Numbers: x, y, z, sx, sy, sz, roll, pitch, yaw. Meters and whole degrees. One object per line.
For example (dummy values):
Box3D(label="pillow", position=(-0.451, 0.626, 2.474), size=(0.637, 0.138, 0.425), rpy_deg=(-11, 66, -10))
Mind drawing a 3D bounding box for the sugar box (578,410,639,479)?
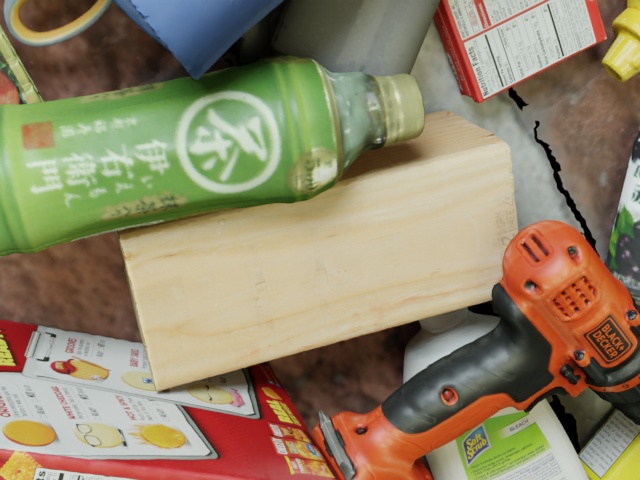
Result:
Box3D(label="sugar box", position=(0.265, 0.115, 0.729), size=(0.093, 0.048, 0.176), rpy_deg=(36, 97, -25))

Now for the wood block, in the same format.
Box3D(label="wood block", position=(-0.004, 0.000, 0.588), size=(0.206, 0.091, 0.090), rpy_deg=(-14, 112, -11))

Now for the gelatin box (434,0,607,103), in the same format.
Box3D(label="gelatin box", position=(0.111, -0.131, 0.611), size=(0.089, 0.030, 0.073), rpy_deg=(-27, 114, -5))

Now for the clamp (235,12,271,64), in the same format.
Box3D(label="clamp", position=(-0.038, -0.205, 0.539), size=(0.210, 0.036, 0.164), rpy_deg=(-46, 115, 6))

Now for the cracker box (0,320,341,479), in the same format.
Box3D(label="cracker box", position=(-0.113, 0.108, 0.554), size=(0.213, 0.164, 0.072), rpy_deg=(11, 102, -19))

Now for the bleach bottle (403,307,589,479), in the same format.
Box3D(label="bleach bottle", position=(0.122, 0.137, 0.688), size=(0.102, 0.068, 0.251), rpy_deg=(-26, 110, -11))

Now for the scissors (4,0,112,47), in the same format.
Box3D(label="scissors", position=(-0.094, -0.182, 0.507), size=(0.096, 0.016, 0.202), rpy_deg=(38, 101, -23))

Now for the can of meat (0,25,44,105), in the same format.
Box3D(label="can of meat", position=(-0.192, -0.082, 0.521), size=(0.084, 0.057, 0.102), rpy_deg=(-30, 123, -8))

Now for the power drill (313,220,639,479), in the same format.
Box3D(label="power drill", position=(0.104, 0.094, 0.595), size=(0.188, 0.057, 0.184), rpy_deg=(-40, 128, 6))

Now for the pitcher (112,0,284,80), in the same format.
Box3D(label="pitcher", position=(-0.008, -0.195, 0.436), size=(0.243, 0.149, 0.145), rpy_deg=(-39, 99, 2))

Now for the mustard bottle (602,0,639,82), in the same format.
Box3D(label="mustard bottle", position=(0.237, -0.167, 0.619), size=(0.191, 0.058, 0.096), rpy_deg=(-46, 115, 3))
